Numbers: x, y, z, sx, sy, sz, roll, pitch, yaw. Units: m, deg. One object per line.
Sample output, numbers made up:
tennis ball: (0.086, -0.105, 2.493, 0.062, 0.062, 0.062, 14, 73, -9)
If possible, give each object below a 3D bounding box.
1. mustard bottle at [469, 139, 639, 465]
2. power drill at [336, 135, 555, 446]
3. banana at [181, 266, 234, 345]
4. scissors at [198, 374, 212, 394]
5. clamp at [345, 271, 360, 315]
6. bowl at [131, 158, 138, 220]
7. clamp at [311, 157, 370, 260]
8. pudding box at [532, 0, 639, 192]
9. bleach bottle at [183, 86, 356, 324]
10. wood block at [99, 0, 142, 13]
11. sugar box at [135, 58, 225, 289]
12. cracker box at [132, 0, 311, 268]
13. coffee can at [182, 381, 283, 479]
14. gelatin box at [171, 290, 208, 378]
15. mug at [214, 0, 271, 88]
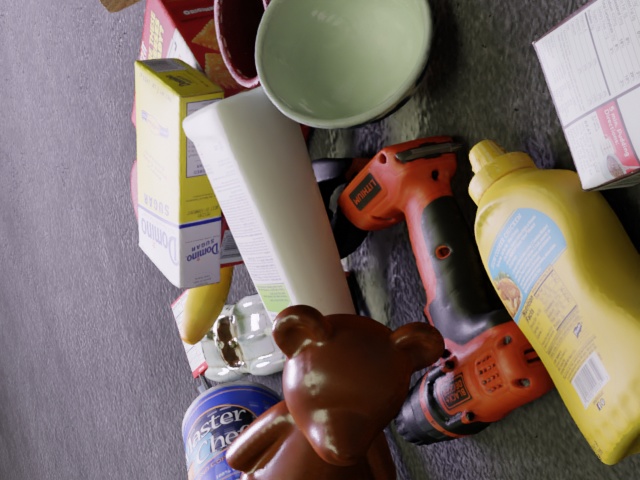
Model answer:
mustard bottle: (0.135, 0.019, 0.584, 0.192, 0.058, 0.096, 61, 155, 29)
power drill: (0.074, 0.039, 0.715, 0.185, 0.057, 0.188, -46, 62, 59)
banana: (-0.114, 0.005, 1.012, 0.037, 0.069, 0.198, 57, -166, -59)
scissors: (-0.112, 0.156, 1.079, 0.096, 0.016, 0.202, 54, 167, 38)
clamp: (0.020, 0.132, 0.867, 0.165, 0.036, 0.210, -144, 50, -64)
bowl: (-0.157, -0.045, 1.119, 0.162, 0.055, 0.162, 33, 128, 54)
clamp: (-0.005, 0.001, 0.828, 0.172, 0.039, 0.120, -37, 71, 46)
pudding box: (0.161, -0.081, 0.517, 0.114, 0.039, 0.090, -30, 74, 60)
bleach bottle: (-0.021, 0.017, 0.772, 0.103, 0.068, 0.251, -3, 108, 70)
wood block: (-0.185, -0.317, 0.953, 0.090, 0.091, 0.206, 54, -165, -56)
sugar box: (-0.119, -0.055, 0.893, 0.093, 0.048, 0.176, 40, 132, 48)
cracker box: (-0.096, -0.107, 0.961, 0.214, 0.072, 0.164, 59, 147, 34)
coffee can: (-0.067, 0.207, 0.948, 0.140, 0.102, 0.103, -111, 21, -61)
gelatin box: (-0.126, 0.097, 1.146, 0.073, 0.030, 0.089, -43, 63, 61)
mug: (-0.019, -0.171, 0.775, 0.093, 0.081, 0.117, 59, 148, 32)
